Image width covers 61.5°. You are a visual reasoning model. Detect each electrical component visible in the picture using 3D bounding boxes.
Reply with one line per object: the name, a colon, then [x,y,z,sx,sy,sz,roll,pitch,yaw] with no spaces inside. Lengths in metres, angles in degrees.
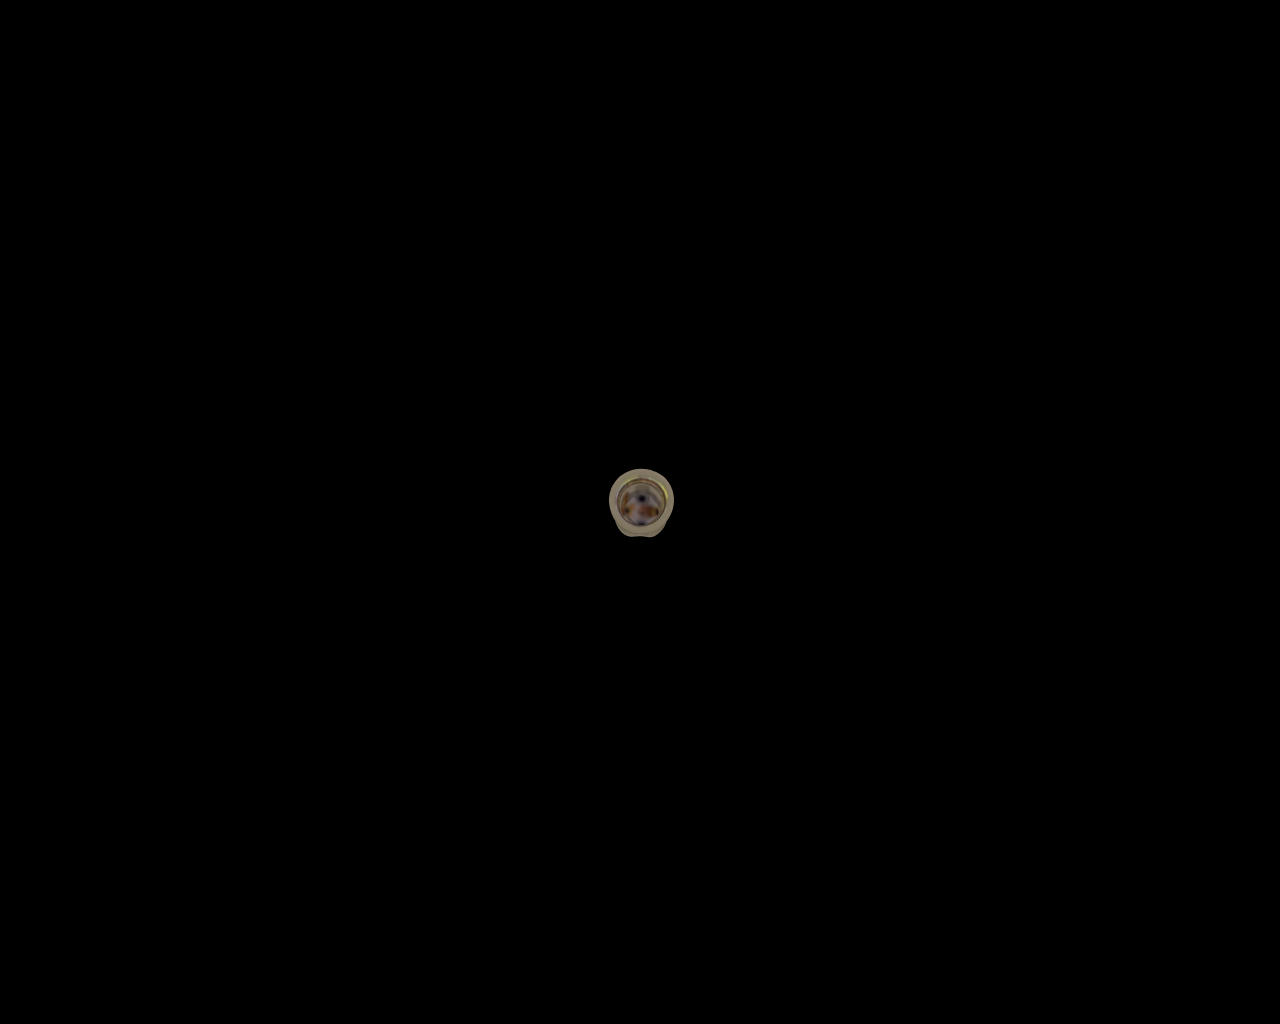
electrical component: [0.001,-0.003,0.650,0.040,0.040,0.046,0,-13,0]
